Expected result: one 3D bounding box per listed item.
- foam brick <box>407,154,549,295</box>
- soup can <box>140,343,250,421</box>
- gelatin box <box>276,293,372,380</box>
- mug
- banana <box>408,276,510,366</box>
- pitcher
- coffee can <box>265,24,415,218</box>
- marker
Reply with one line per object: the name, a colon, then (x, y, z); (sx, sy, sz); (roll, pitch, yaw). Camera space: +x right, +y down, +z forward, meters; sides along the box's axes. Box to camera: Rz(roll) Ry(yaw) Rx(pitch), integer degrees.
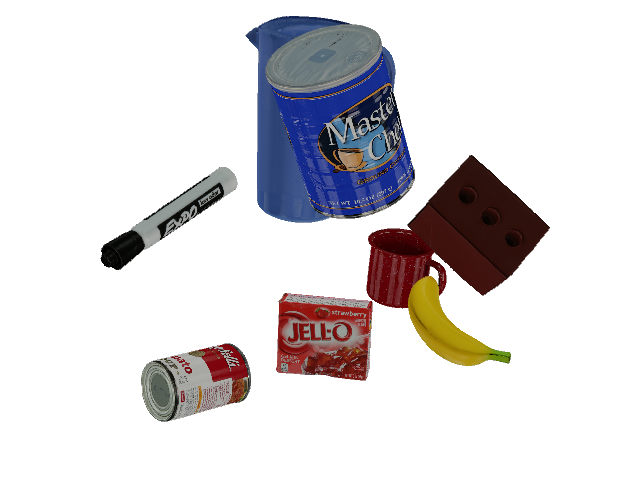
foam brick: (0.111, -0.009, 0.756); (0.053, 0.078, 0.051); (-46, -2, -22)
soup can: (-0.136, 0.155, 1.167); (0.102, 0.068, 0.069); (-9, 6, -42)
gelatin box: (0.003, 0.092, 1.021); (0.089, 0.073, 0.030); (5, 15, 8)
mug: (0.116, 0.042, 1.434); (0.117, 0.081, 0.093); (19, 26, 27)
banana: (0.137, 0.093, 1.207); (0.069, 0.037, 0.198); (5, 24, -25)
pitcher: (-0.008, -0.148, 1.324); (0.144, 0.243, 0.149); (-9, 28, -29)
coffee can: (0.020, -0.105, 0.948); (0.103, 0.140, 0.103); (-12, 36, 9)
marker: (-0.101, -0.015, 0.715); (0.020, 0.020, 0.120); (0, 28, 42)
